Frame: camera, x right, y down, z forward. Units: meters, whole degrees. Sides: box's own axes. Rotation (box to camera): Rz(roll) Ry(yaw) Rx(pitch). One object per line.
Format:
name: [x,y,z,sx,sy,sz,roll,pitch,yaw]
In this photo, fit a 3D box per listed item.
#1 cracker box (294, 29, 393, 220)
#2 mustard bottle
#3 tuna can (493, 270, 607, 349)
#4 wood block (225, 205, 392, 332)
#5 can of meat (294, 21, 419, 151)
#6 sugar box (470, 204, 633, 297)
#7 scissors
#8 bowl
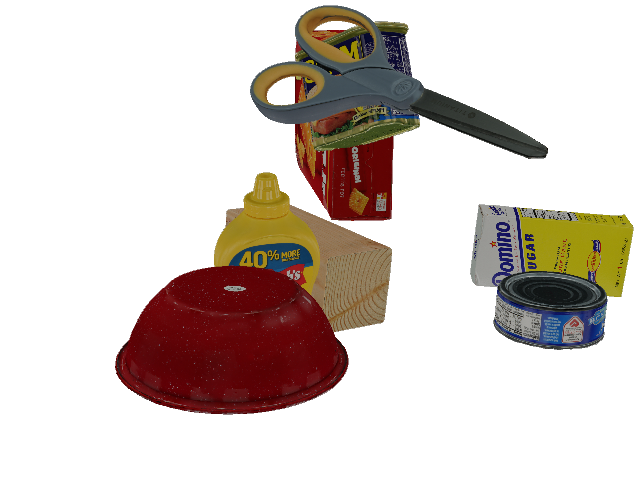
cracker box: [0.021,-0.129,1.129,0.072,0.164,0.214,-3,19,-9]
mustard bottle: [-0.048,0.030,0.973,0.096,0.192,0.058,-5,24,-12]
tuna can: [0.180,0.053,0.834,0.086,0.034,0.086,1,18,-1]
wood block: [-0.020,0.027,1.236,0.090,0.090,0.206,-7,20,-36]
can of meat: [0.031,-0.125,0.884,0.057,0.084,0.102,-6,-5,-42]
sugar box: [0.270,0.012,1.256,0.176,0.093,0.048,3,21,0]
scissors: [0.029,-0.074,0.598,0.202,0.096,0.016,51,-5,43]
bowl: [-0.060,0.058,0.732,0.162,0.055,0.162,1,19,-1]
